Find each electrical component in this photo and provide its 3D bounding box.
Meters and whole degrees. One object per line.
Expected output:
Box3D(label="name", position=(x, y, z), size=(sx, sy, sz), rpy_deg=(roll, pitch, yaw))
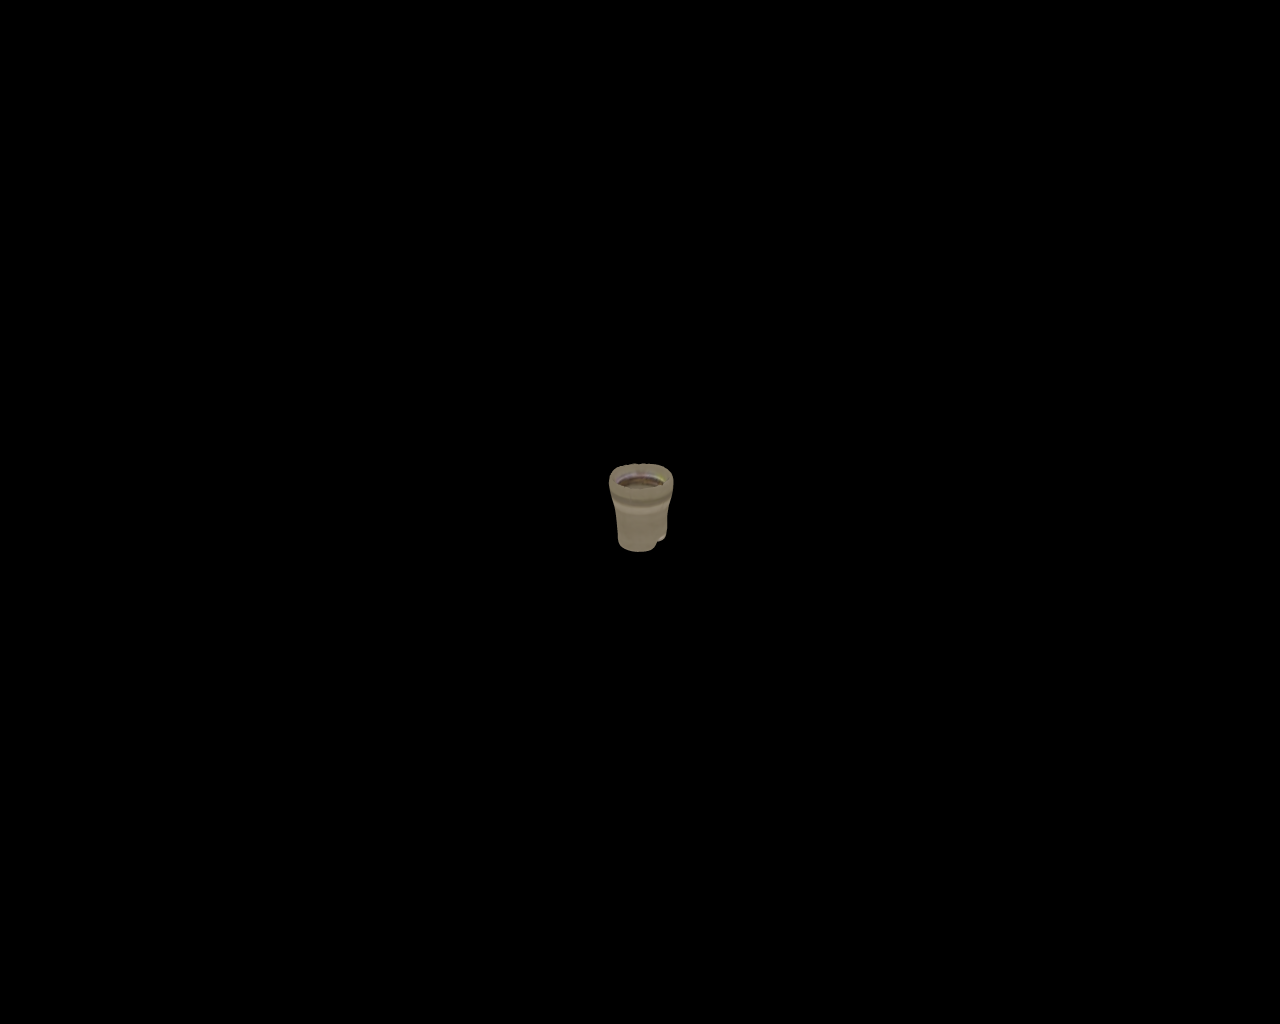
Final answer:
Box3D(label="electrical component", position=(0.001, -0.003, 0.650), size=(0.040, 0.046, 0.040), rpy_deg=(0, 27, 0))
